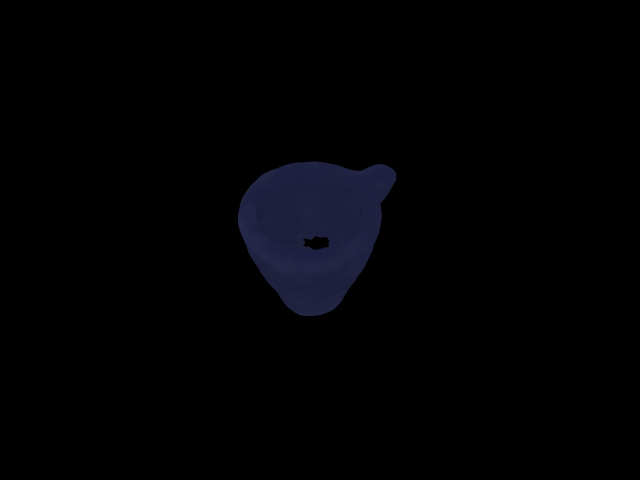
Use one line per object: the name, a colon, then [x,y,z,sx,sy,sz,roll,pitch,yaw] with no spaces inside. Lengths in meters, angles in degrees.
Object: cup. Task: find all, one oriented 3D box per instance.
cup: [0.004,0.001,0.400,0.118,0.095,0.091,-33,58,-23]
